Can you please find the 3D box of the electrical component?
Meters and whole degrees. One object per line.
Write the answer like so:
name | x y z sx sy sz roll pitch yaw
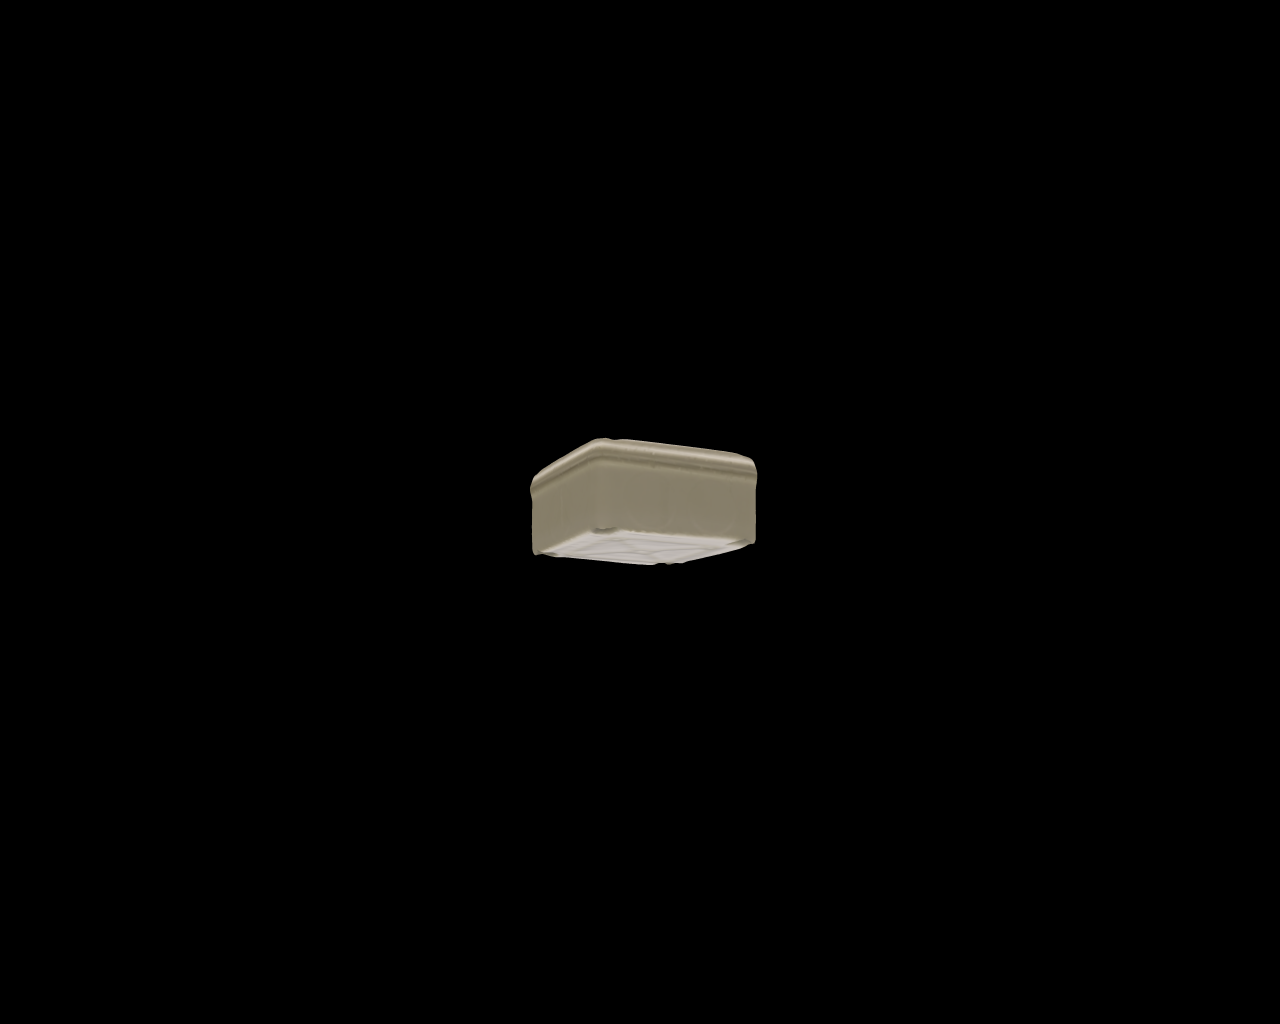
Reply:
electrical component | 0.001 -0.003 0.650 0.109 0.056 0.108 6 -13 -27
